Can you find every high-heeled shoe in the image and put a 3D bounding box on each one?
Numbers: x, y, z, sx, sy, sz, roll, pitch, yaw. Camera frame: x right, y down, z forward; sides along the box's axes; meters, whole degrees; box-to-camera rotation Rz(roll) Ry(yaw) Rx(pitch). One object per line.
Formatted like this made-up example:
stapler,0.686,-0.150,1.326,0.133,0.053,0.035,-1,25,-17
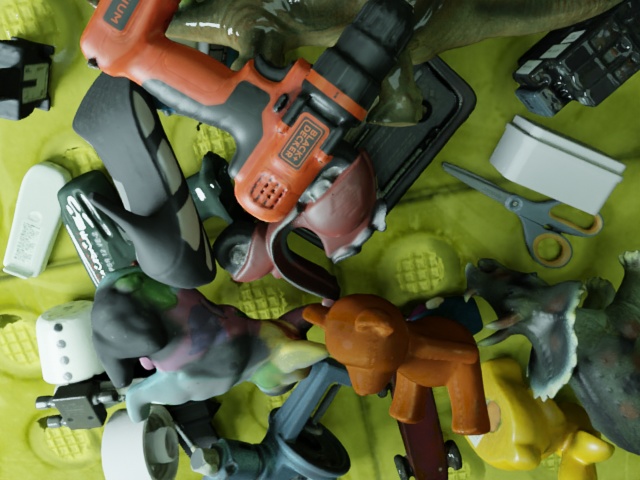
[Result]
high-heeled shoe,-0.158,-0.071,0.526,0.086,0.249,0.145,-28,139,20

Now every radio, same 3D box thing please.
radio,0.042,-0.100,0.562,0.131,0.073,0.229,35,108,-12

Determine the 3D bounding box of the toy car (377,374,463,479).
toy car,0.127,0.233,0.703,0.089,0.053,0.202,-17,107,-5

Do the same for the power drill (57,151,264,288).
power drill,-0.168,0.008,0.610,0.207,0.086,0.231,-23,110,16

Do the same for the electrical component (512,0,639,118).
electrical component,0.252,-0.177,0.509,0.134,0.115,0.058,-42,101,15

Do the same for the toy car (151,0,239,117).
toy car,-0.130,-0.192,0.513,0.109,0.103,0.161,10,109,-3

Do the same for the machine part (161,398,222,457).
machine part,-0.160,0.264,0.725,0.084,0.039,0.138,-20,108,3

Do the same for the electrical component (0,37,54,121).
electrical component,-0.305,-0.155,0.519,0.048,0.119,0.074,13,113,-5

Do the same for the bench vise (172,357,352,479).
bench vise,-0.036,0.229,0.652,0.223,0.129,0.240,30,96,-30

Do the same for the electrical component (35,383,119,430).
electrical component,-0.276,0.194,0.622,0.094,0.021,0.063,-7,125,2

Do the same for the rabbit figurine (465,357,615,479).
rabbit figurine,0.283,0.230,0.663,0.173,0.162,0.121,14,99,-24

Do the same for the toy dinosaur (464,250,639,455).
toy dinosaur,0.336,0.157,0.591,0.404,0.131,0.192,46,68,-8

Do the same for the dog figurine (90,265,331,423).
dog figurine,-0.101,0.096,0.563,0.219,0.109,0.191,-12,121,-2

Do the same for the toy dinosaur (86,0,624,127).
toy dinosaur,0.055,-0.192,0.437,0.472,0.105,0.198,1,107,-6

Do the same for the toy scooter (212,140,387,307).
toy scooter,-0.001,-0.002,0.522,0.184,0.075,0.135,-40,107,17

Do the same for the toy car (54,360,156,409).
toy car,-0.226,0.173,0.670,0.202,0.073,0.056,-7,107,3

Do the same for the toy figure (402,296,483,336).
toy figure,0.116,0.106,0.652,0.155,0.058,0.064,-16,85,8

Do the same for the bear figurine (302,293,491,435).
bear figurine,0.077,0.124,0.530,0.195,0.120,0.132,14,76,-45
